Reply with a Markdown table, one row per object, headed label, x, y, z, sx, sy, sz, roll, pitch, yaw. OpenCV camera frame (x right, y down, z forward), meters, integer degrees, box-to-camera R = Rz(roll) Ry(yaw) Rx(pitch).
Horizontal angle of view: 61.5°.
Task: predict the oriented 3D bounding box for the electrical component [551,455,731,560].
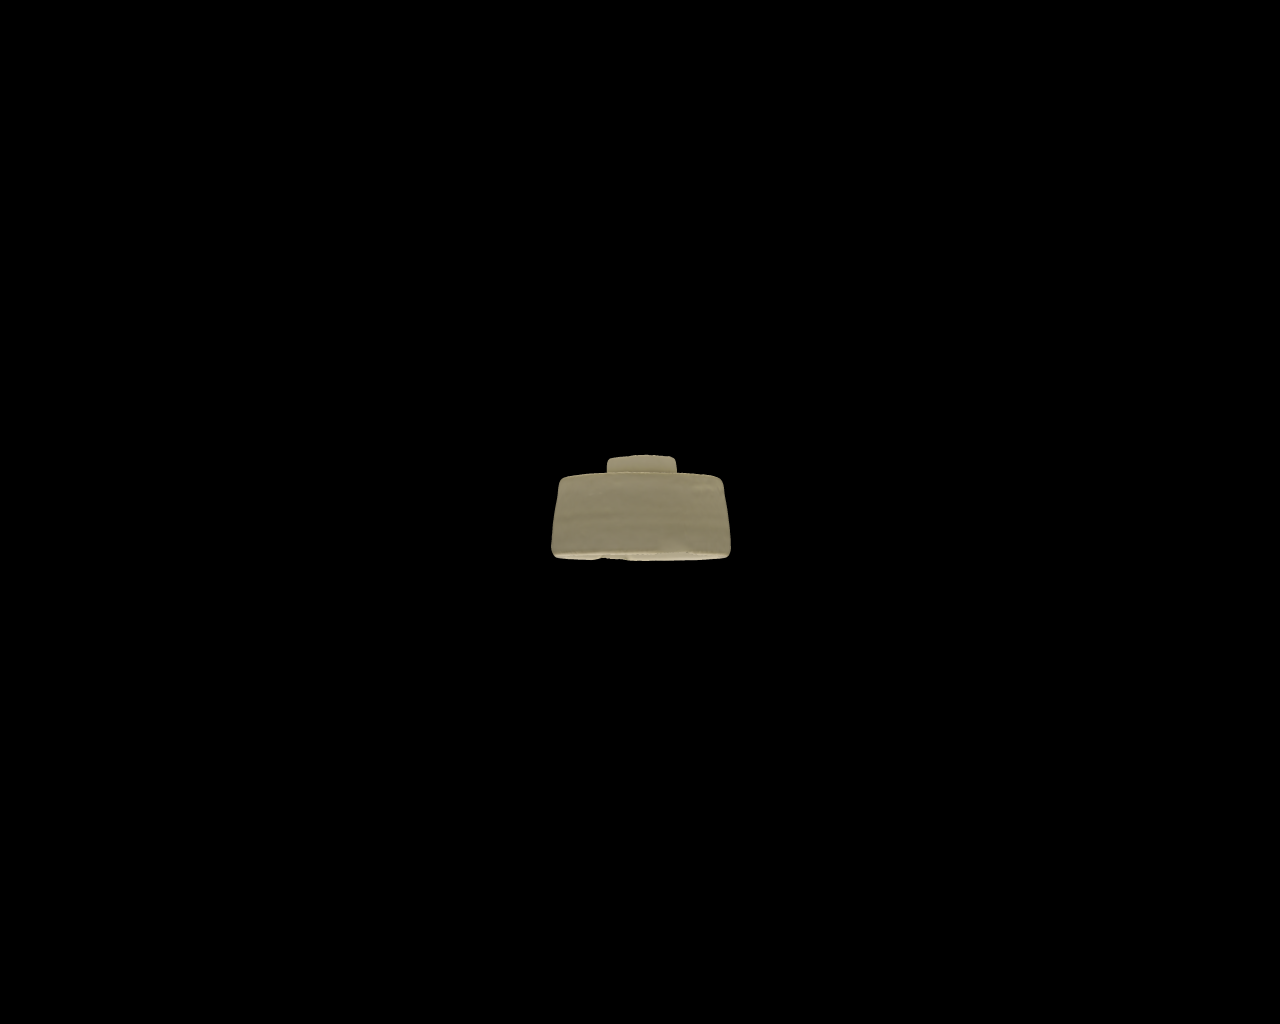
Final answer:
| label | x | y | z | sx | sy | sz | roll | pitch | yaw |
| --- | --- | --- | --- | --- | --- | --- | --- | --- | --- |
| electrical component | 0.001 | -0.003 | 0.650 | 0.108 | 0.060 | 0.108 | 0 | -4 | 0 |
